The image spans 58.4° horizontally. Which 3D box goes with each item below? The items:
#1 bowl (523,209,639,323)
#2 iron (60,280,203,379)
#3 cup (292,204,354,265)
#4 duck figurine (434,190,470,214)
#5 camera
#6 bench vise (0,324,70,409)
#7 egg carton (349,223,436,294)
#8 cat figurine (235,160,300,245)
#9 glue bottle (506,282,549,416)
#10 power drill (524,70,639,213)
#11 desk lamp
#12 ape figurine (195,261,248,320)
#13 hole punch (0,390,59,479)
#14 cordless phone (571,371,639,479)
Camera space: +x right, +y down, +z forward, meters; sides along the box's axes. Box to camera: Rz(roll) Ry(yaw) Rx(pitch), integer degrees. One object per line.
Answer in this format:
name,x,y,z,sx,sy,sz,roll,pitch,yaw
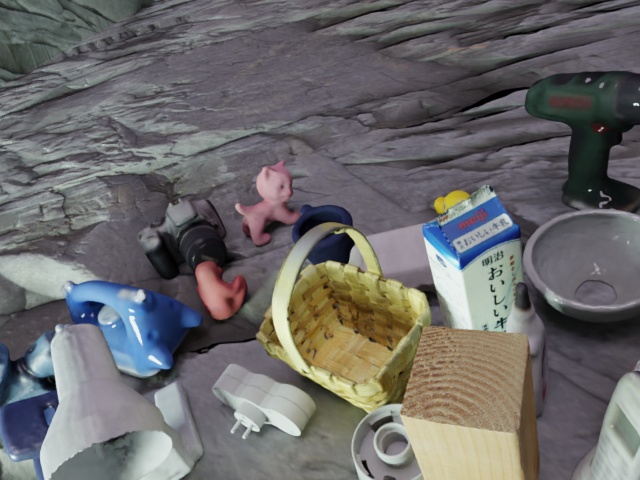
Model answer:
bowl,0.334,0.042,0.689,0.167,0.075,0.167,-13,40,11
iron,-0.311,0.108,0.852,0.257,0.142,0.119,5,46,29
cup,0.008,0.003,0.865,0.092,0.095,0.117,-30,40,-10
duck figurine,0.207,-0.030,0.819,0.078,0.086,0.104,-42,43,-23
camera,-0.225,0.001,0.967,0.143,0.101,0.136,-31,40,-12
bench vise,-0.453,0.162,0.793,0.121,0.220,0.208,23,56,41
egg carton,0.114,0.036,0.799,0.150,0.070,0.107,-14,40,10
cat figurine,-0.089,-0.074,0.978,0.128,0.118,0.067,-38,42,-19
glue bottle,0.213,0.106,0.592,0.037,0.173,0.078,0,44,24
power drill,0.381,-0.131,0.759,0.076,0.209,0.228,-38,42,-19
desk lamp,-0.225,0.205,0.646,0.118,0.214,0.202,-29,40,-8
ape figurine,-0.157,0.069,0.866,0.077,0.092,0.076,2,45,27
hole punch,-0.353,0.245,0.755,0.101,0.091,0.108,-35,41,-16
cordless phone,0.267,0.202,0.450,0.094,0.185,0.147,-22,39,-1
